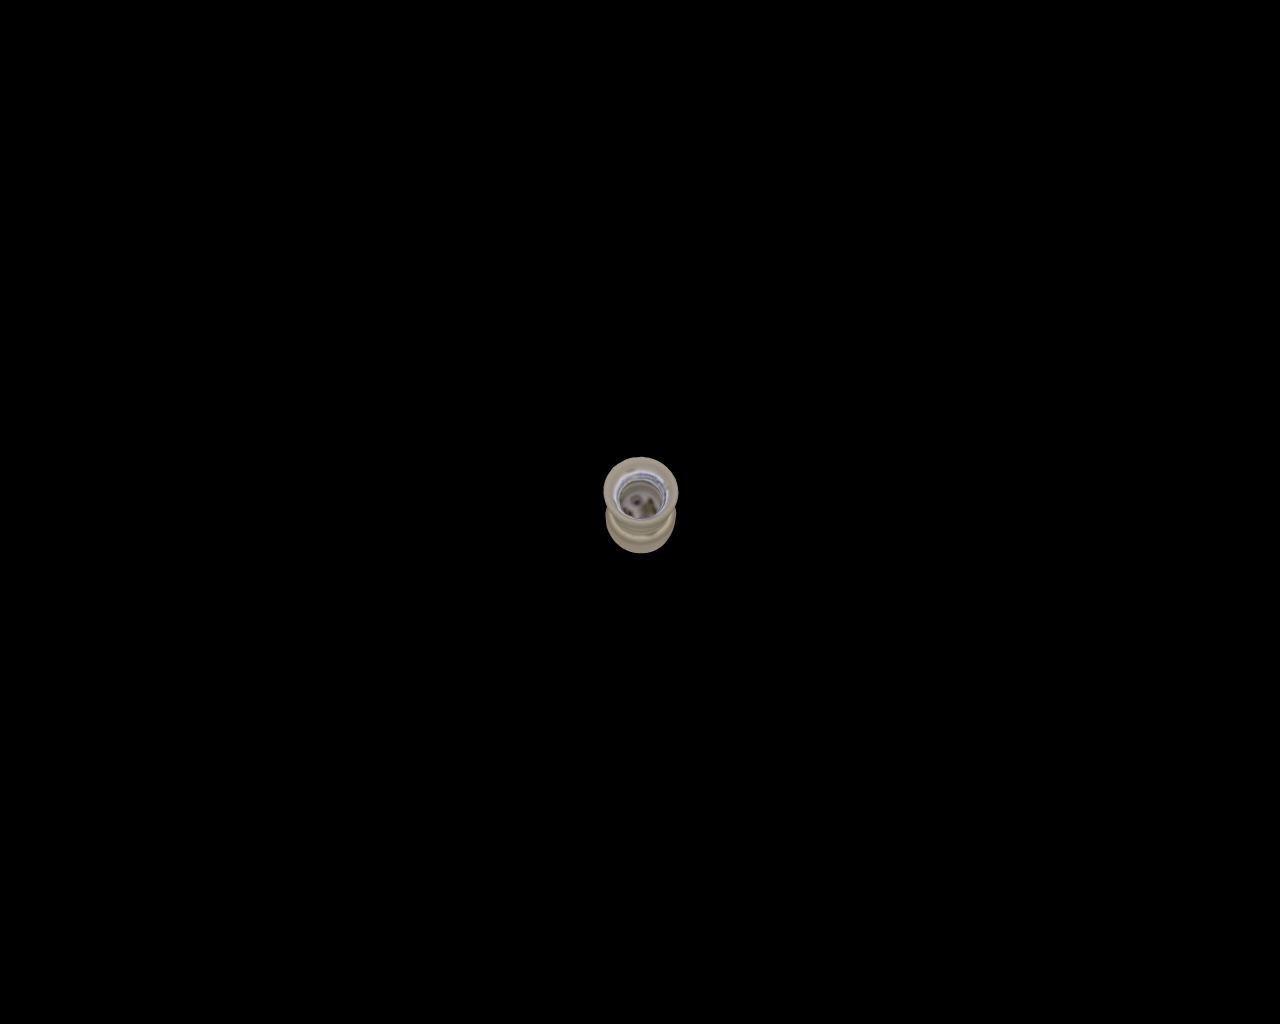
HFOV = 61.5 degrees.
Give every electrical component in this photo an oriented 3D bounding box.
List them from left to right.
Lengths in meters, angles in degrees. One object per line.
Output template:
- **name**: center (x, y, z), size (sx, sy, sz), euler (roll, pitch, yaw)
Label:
- **electrical component**: center (0.001, -0.003, 0.650), size (0.045, 0.045, 0.055), euler (0, -23, 0)
